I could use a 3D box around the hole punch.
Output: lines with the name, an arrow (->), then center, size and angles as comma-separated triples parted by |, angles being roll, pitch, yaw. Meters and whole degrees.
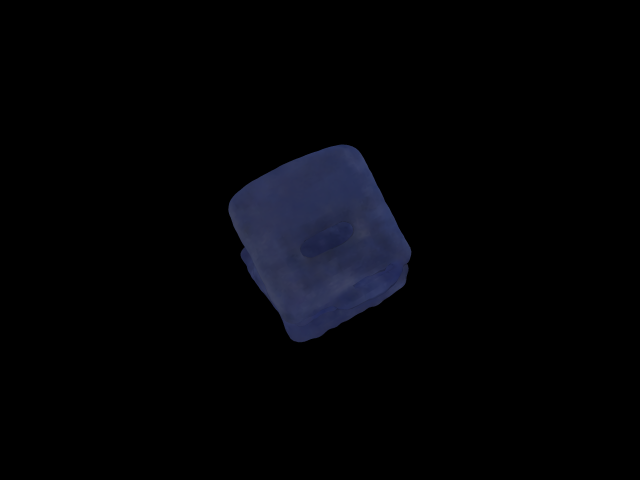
hole punch -> 0.004, 0.001, 0.400 | 0.109, 0.091, 0.101 | -28, 62, -16
